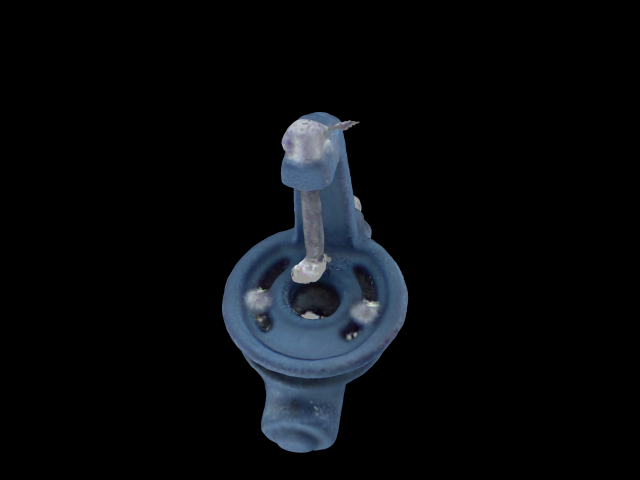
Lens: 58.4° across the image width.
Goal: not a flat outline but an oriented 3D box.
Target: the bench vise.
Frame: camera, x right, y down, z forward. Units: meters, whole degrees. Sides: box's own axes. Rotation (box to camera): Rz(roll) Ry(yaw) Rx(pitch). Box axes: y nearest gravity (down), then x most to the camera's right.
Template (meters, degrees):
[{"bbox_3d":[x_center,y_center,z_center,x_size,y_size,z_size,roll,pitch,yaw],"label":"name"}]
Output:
[{"bbox_3d":[-0.008,0.002,0.399,0.121,0.220,0.207,-4,32,-6],"label":"bench vise"}]
